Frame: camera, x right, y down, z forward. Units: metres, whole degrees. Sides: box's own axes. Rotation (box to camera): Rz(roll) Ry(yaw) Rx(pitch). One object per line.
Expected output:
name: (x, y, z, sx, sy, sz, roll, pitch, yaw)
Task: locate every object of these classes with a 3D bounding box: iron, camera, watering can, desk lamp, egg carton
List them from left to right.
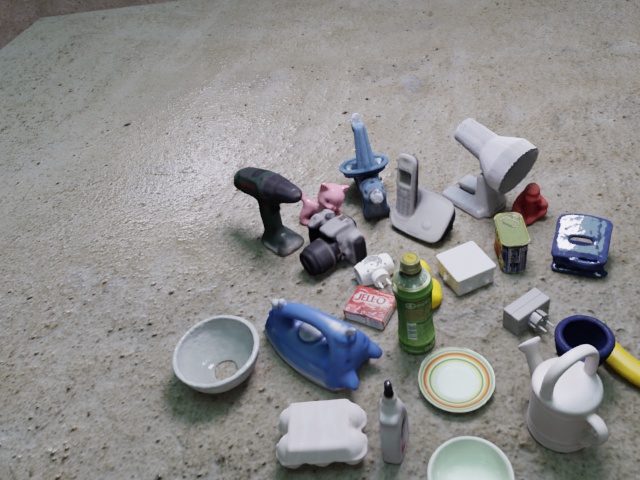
iron: (-0.020, 0.167, 1.055, 0.257, 0.142, 0.119, 20, 50, 31)
egg carton: (0.003, 0.318, 0.935, 0.150, 0.069, 0.107, -7, 41, 6)
camera: (0.012, 0.005, 1.261, 0.137, 0.101, 0.142, -34, 46, -23)
desk lamp: (0.367, -0.154, 1.265, 0.118, 0.214, 0.202, -32, 45, -21)
watering can: (0.362, 0.222, 0.860, 0.101, 0.194, 0.172, -38, 47, -26)

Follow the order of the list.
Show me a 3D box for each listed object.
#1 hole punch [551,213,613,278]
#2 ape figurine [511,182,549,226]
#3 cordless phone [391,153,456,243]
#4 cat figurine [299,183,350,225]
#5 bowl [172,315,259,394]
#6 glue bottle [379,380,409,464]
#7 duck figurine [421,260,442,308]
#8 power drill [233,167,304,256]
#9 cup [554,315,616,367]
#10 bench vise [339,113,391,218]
hole punch: (0.520, 0.010, 1.137, 0.108, 0.091, 0.101, 10, 46, 23)
ape figurine: (0.461, -0.085, 1.257, 0.077, 0.092, 0.076, 3, 43, 17)
cordless phone: (0.223, -0.094, 1.255, 0.147, 0.185, 0.094, 26, 54, 36)
cat figurine: (0.007, -0.095, 1.361, 0.127, 0.118, 0.067, 3, 43, 17)
bowl: (-0.188, 0.227, 1.080, 0.167, 0.075, 0.167, -7, 41, 6)
glue bottle: (0.111, 0.271, 0.883, 0.037, 0.173, 0.078, 2, 43, 16)
duck figurine: (0.200, 0.081, 1.140, 0.077, 0.086, 0.104, -21, 42, -9)
power drill: (-0.102, -0.070, 1.290, 0.076, 0.209, 0.228, -37, 47, -26)
cup: (0.433, 0.197, 0.946, 0.091, 0.095, 0.118, 2, 43, 16)
bench vise: (0.120, -0.177, 1.347, 0.122, 0.220, 0.206, -26, 43, -14)
